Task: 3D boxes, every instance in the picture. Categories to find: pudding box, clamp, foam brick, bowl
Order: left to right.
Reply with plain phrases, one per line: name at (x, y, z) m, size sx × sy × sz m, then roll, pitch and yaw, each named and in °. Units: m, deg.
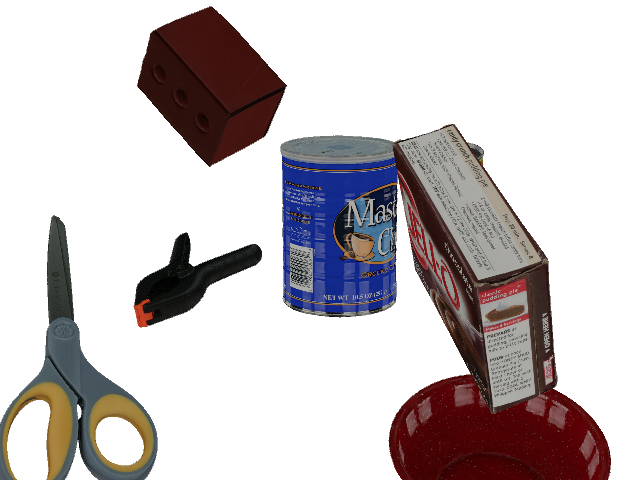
clamp at (-0.146, 0.043, 1.222) m, size 0.120 × 0.039 × 0.171 m, roll -2°, pitch 32°, yaw 26°
foam brick at (-0.070, -0.098, 0.673) m, size 0.051 × 0.078 × 0.053 m, roll -32°, pitch -18°, yaw -35°
pudding box at (0.073, 0.011, 0.516) m, size 0.039 × 0.090 × 0.113 m, roll -21°, pitch 42°, yaw -5°
bowl at (0.131, 0.171, 0.799) m, size 0.162 × 0.055 × 0.162 m, roll -1°, pitch 34°, yaw 0°

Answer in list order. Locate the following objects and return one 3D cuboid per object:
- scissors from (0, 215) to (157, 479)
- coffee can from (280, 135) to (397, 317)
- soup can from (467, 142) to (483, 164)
scissors at (-0.134, 0.067, 0.630) m, size 0.096 × 0.201 × 0.016 m, roll 14°, pitch -45°, yaw -9°
coffee can at (0.017, -0.015, 0.938) m, size 0.103 × 0.140 × 0.103 m, roll 0°, pitch 15°, yaw 0°
soup can at (0.161, -0.060, 1.283) m, size 0.068 × 0.102 × 0.068 m, roll -2°, pitch 27°, yaw 1°
